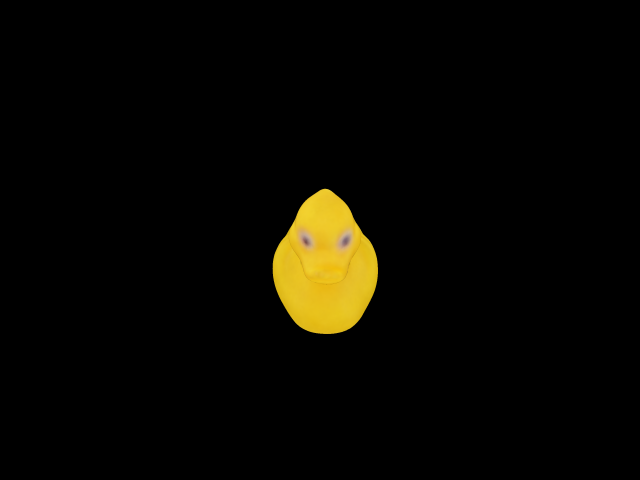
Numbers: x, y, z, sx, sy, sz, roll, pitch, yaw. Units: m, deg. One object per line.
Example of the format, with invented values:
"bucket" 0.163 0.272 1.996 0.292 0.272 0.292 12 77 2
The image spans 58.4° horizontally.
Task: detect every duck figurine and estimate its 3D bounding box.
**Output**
"duck figurine" 0.004 0.001 0.400 0.077 0.086 0.104 0 51 0
